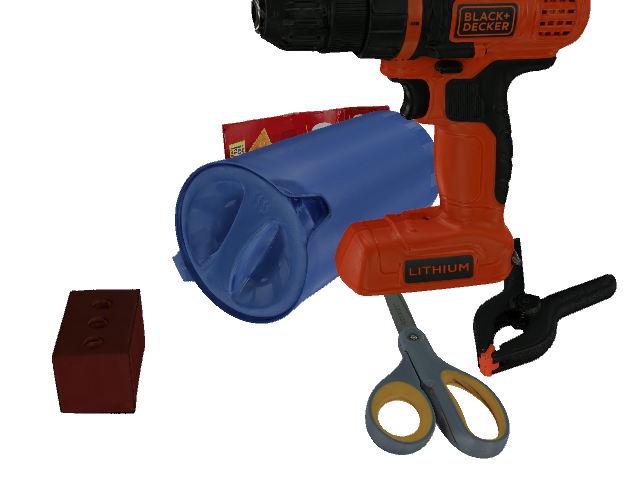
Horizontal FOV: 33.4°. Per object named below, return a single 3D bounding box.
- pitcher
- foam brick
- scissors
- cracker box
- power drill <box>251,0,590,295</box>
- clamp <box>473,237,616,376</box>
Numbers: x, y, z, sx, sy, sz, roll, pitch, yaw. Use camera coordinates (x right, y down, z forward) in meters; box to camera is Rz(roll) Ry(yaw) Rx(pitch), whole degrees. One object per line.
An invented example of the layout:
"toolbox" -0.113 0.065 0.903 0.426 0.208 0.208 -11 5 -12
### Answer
"pitcher" -0.006 -0.030 0.917 0.149 0.145 0.242 27 33 26
"foam brick" -0.153 0.077 0.747 0.053 0.051 0.078 -1 32 -3
"scissors" 0.048 0.077 0.707 0.096 0.016 0.202 -12 36 -24
"cracker box" -0.016 -0.053 1.137 0.071 0.164 0.214 -8 6 -38
"power drill" 0.051 -0.062 0.592 0.184 0.188 0.057 -4 30 -13
"clamp" 0.197 0.062 1.051 0.171 0.039 0.120 -36 44 -30
